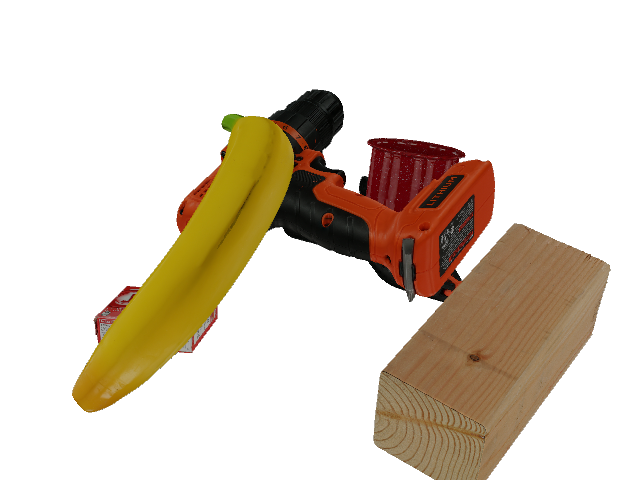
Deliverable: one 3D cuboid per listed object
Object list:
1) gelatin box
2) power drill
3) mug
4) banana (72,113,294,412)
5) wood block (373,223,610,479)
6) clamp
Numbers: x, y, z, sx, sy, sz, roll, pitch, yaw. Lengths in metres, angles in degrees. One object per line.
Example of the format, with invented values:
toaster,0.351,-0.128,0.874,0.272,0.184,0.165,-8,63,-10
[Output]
gelatin box,-0.143,0.067,0.937,0.089,0.030,0.073,4,20,12
power drill,0.021,-0.038,0.738,0.188,0.057,0.184,15,44,28
mug,0.097,-0.047,1.008,0.117,0.081,0.093,10,14,14
banana,-0.057,0.001,0.537,0.037,0.197,0.070,40,-37,-19
wood block,0.137,0.088,0.841,0.091,0.090,0.205,27,48,25
clamp,0.069,0.007,1.243,0.164,0.036,0.210,-23,53,-40
